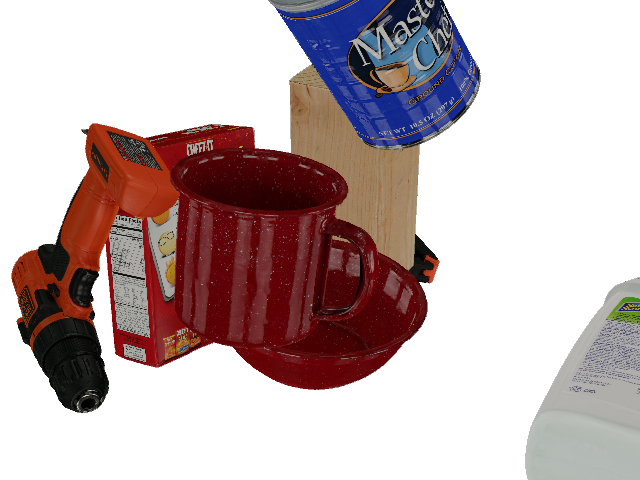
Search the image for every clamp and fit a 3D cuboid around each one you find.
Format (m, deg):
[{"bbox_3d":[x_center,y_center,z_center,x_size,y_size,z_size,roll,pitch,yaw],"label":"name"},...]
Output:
[{"bbox_3d":[0.038,-0.005,1.259,0.210,0.036,0.164,32,39,23],"label":"clamp"}]

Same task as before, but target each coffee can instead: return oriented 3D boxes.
[{"bbox_3d":[0.038,-0.148,0.746,0.103,0.102,0.140,0,-38,36],"label":"coffee can"}]

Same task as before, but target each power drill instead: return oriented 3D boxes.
[{"bbox_3d":[-0.179,0.017,0.840,0.057,0.188,0.185,16,25,-39],"label":"power drill"}]

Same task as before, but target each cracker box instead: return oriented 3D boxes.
[{"bbox_3d":[-0.138,0.000,1.077,0.072,0.214,0.163,8,18,35],"label":"cracker box"}]

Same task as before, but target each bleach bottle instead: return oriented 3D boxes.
[{"bbox_3d":[0.213,0.082,0.678,0.103,0.068,0.250,16,28,23],"label":"bleach bottle"}]

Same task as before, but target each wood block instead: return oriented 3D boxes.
[{"bbox_3d":[0.033,-0.057,0.972,0.091,0.206,0.090,16,35,25],"label":"wood block"}]

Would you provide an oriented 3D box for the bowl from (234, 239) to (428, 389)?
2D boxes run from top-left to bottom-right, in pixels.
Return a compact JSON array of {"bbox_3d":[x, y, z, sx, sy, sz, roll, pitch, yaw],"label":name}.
[{"bbox_3d":[-0.005,0.059,0.776,0.162,0.055,0.162,4,29,-2],"label":"bowl"}]

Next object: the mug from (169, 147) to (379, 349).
[{"bbox_3d":[-0.024,0.007,0.564,0.117,0.081,0.093,15,25,18],"label":"mug"}]
